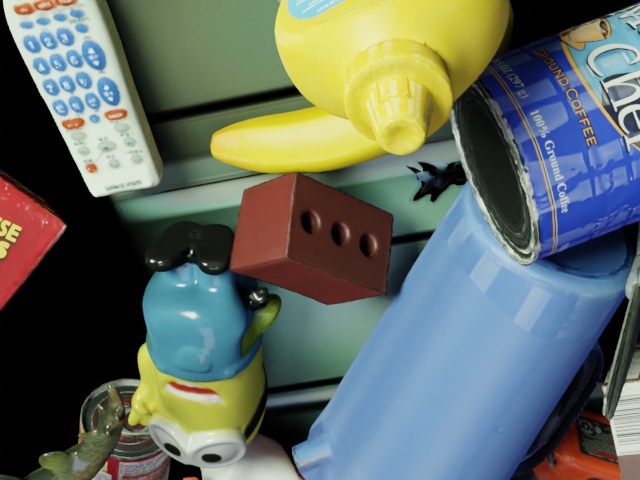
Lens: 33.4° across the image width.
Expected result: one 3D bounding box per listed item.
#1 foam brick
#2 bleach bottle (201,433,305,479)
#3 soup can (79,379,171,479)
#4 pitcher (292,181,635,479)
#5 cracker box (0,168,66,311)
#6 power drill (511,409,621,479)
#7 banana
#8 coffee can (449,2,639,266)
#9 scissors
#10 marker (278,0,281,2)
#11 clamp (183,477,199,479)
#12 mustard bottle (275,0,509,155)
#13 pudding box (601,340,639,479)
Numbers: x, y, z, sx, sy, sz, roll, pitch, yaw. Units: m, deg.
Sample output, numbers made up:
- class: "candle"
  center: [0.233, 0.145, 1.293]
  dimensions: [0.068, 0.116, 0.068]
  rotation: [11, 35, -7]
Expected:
- class: "foam brick"
  center: [-0.004, 0.001, 0.618]
  dimensions: [0.078, 0.053, 0.051]
  rotation: [21, 157, -36]
- class: "bleach bottle"
  center: [0.004, 0.213, 0.779]
  dimensions: [0.250, 0.102, 0.068]
  rotation: [37, 93, -8]
- class: "soup can"
  center: [-0.141, 0.159, 0.774]
  dimensions: [0.068, 0.068, 0.102]
  rotation: [8, 133, -7]
- class: "pitcher"
  center: [0.100, 0.077, 0.665]
  dimensions: [0.145, 0.149, 0.243]
  rotation: [34, 128, 13]
- class: "cracker box"
  center: [-0.273, 0.023, 0.584]
  dimensions: [0.164, 0.072, 0.213]
  rotation: [39, 87, -30]
- class: "power drill"
  center: [0.191, 0.214, 0.828]
  dimensions: [0.184, 0.057, 0.188]
  rotation: [18, 130, -15]
- class: "banana"
  center: [0.031, -0.080, 0.578]
  dimensions: [0.198, 0.037, 0.069]
  rotation: [-33, 103, 25]
- class: "coffee can"
  center: [0.146, -0.059, 0.523]
  dimensions: [0.140, 0.103, 0.103]
  rotation: [-21, 131, -4]
- class: "scissors"
  center: [0.169, 0.002, 0.560]
  dimensions: [0.016, 0.201, 0.096]
  rotation: [0, 112, 29]
- class: "marker"
  center: [-0.030, -0.140, 0.531]
  dimensions: [0.020, 0.020, 0.121]
  rotation: [-34, 124, 27]
- class: "clamp"
  center: [-0.135, 0.227, 0.768]
  dimensions: [0.120, 0.039, 0.172]
  rotation: [2, 133, -26]
- class: "mustard bottle"
  center: [0.029, -0.102, 0.449]
  dimensions: [0.096, 0.191, 0.058]
  rotation: [-14, 131, 13]
- class: "pudding box"
  center: [0.217, 0.131, 0.697]
  dimensions: [0.039, 0.090, 0.113]
  rotation: [-8, 99, 22]
